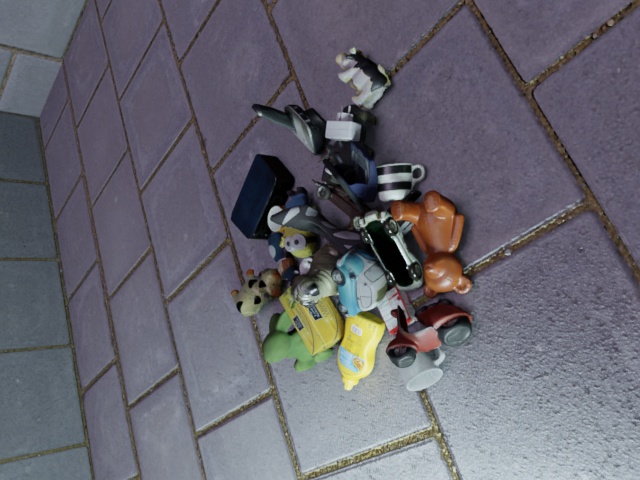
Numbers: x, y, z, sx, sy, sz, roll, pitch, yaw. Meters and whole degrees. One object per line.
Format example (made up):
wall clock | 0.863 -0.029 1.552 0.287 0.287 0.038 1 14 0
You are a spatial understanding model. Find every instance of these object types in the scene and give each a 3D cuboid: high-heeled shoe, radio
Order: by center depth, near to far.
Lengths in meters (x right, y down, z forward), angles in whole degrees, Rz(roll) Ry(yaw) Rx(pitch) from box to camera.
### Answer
high-heeled shoe | -0.003 -0.004 1.292 0.249 0.086 0.145 -1 62 10
radio | -0.167 -0.119 1.545 0.131 0.073 0.229 47 123 36

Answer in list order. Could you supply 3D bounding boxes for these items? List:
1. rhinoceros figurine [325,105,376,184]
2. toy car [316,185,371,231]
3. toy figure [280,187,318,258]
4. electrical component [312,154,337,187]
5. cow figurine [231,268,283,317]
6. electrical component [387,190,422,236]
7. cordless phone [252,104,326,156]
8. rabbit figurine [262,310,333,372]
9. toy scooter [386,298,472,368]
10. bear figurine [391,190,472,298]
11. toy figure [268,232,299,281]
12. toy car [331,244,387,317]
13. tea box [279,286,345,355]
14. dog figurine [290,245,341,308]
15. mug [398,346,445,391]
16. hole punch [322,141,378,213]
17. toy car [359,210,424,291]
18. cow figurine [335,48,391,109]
rhinoceros figurine | 0.067 -0.225 1.273 0.112 0.073 0.190 15 97 27
toy car | 0.074 -0.081 1.260 0.202 0.089 0.053 44 123 36
toy figure | -0.048 -0.044 1.407 0.082 0.089 0.180 -27 60 55
electrical component | 0.024 -0.166 1.357 0.078 0.045 0.102 36 114 44
cow figurine | -0.172 0.148 1.530 0.195 0.085 0.127 -48 50 32
electrical component | 0.183 -0.051 1.161 0.119 0.075 0.048 -47 55 32
cordless phone | -0.076 -0.296 1.370 0.088 0.184 0.147 -56 51 24
rabbit figurine | -0.071 0.250 1.351 0.121 0.170 0.159 -29 69 43
toy scooter | 0.209 0.171 1.093 0.184 0.075 0.135 -26 37 4
bear figurine | 0.225 0.014 1.074 0.120 0.132 0.195 -11 74 44
toy figure | -0.100 0.053 1.476 0.058 0.064 0.154 -23 64 2
toy car | 0.095 0.099 1.182 0.103 0.109 0.161 15 122 38
tea box | -0.014 0.186 1.326 0.068 0.098 0.170 -46 69 38
dog figurine | -0.008 0.075 1.276 0.173 0.190 0.121 44 119 41
mug | 0.203 0.241 1.123 0.109 0.080 0.107 -52 45 27
hole punch | 0.080 -0.142 1.185 0.092 0.115 0.142 -37 41 1
toy car | 0.152 0.023 1.133 0.074 0.056 0.201 -18 112 34
cow figurine | 0.098 -0.399 1.270 0.098 0.068 0.167 -40 63 32
